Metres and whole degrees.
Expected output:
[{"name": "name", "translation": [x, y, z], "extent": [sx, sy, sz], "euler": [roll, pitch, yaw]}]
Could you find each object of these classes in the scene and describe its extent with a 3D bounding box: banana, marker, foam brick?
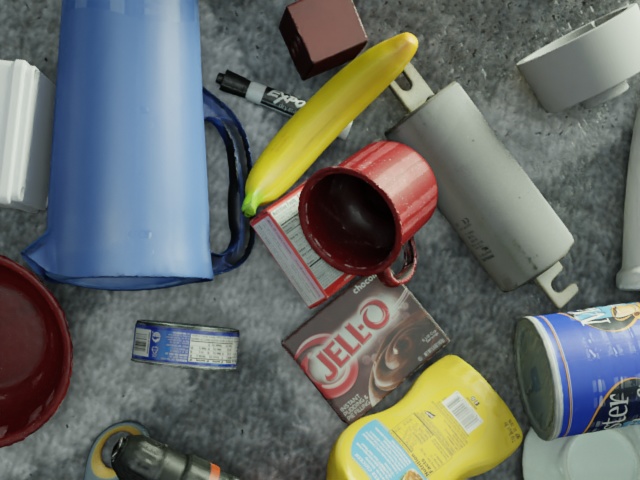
[{"name": "banana", "translation": [0.003, -0.092, 0.866], "extent": [0.198, 0.070, 0.037], "euler": [-48, 116, -5]}, {"name": "marker", "translation": [-0.031, -0.116, 0.907], "extent": [0.121, 0.020, 0.020], "euler": [21, 86, -4]}, {"name": "foam brick", "translation": [0.002, -0.171, 0.883], "extent": [0.051, 0.078, 0.053], "euler": [-23, 90, -7]}]

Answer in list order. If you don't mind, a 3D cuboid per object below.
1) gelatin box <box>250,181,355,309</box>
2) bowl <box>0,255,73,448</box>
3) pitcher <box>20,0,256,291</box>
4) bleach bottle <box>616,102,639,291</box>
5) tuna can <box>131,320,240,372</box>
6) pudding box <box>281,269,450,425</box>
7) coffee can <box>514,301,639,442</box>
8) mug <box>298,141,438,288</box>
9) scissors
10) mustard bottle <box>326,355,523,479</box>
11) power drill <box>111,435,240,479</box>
[{"name": "gelatin box", "translation": [-0.006, 0.001, 0.882], "extent": [0.089, 0.030, 0.073], "euler": [54, 46, -2]}, {"name": "bowl", "translation": [-0.269, 0.082, 0.851], "extent": [0.162, 0.055, 0.162], "euler": [0, 99, 3]}, {"name": "pitcher", "translation": [-0.141, -0.081, 0.849], "extent": [0.145, 0.149, 0.243], "euler": [-2, 85, 19]}, {"name": "bleach bottle", "translation": [0.307, -0.082, 0.915], "extent": [0.102, 0.068, 0.251], "euler": [1, 85, -5]}, {"name": "tuna can", "translation": [-0.108, 0.085, 0.860], "extent": [0.086, 0.086, 0.034], "euler": [6, 86, -5]}, {"name": "pudding box", "translation": [0.037, 0.085, 0.895], "extent": [0.113, 0.039, 0.090], "euler": [-40, 91, -5]}, {"name": "coffee can", "translation": [0.243, 0.104, 0.881], "extent": [0.140, 0.103, 0.103], "euler": [-8, 89, -6]}, {"name": "mug", "translation": [0.047, -0.019, 0.856], "extent": [0.081, 0.093, 0.117], "euler": [-38, 107, -49]}, {"name": "scissors", "translation": [-0.208, 0.218, 0.881], "extent": [0.201, 0.016, 0.096], "euler": [-20, 88, -6]}, {"name": "mustard bottle", "translation": [0.064, 0.180, 0.857], "extent": [0.191, 0.058, 0.096], "euler": [-32, 72, -22]}, {"name": "power drill", "translation": [-0.110, 0.264, 0.828], "extent": [0.184, 0.057, 0.187], "euler": [32, 61, -14]}]
